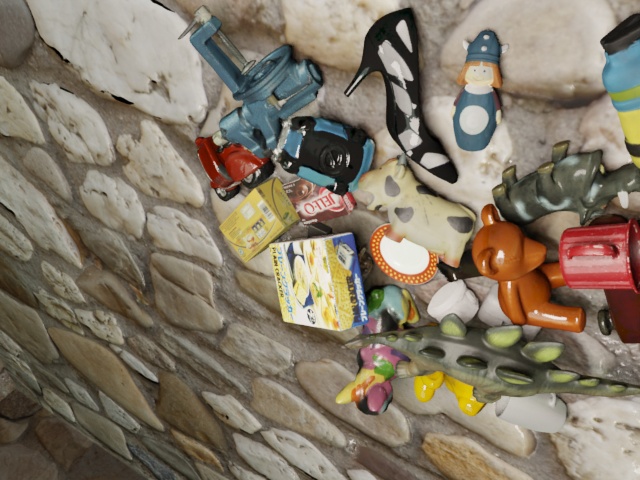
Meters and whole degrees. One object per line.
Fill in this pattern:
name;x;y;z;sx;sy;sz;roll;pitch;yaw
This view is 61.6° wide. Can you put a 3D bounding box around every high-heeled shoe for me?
high-heeled shoe;0.149;-0.201;0.770;0.248;0.086;0.145;37;109;-18

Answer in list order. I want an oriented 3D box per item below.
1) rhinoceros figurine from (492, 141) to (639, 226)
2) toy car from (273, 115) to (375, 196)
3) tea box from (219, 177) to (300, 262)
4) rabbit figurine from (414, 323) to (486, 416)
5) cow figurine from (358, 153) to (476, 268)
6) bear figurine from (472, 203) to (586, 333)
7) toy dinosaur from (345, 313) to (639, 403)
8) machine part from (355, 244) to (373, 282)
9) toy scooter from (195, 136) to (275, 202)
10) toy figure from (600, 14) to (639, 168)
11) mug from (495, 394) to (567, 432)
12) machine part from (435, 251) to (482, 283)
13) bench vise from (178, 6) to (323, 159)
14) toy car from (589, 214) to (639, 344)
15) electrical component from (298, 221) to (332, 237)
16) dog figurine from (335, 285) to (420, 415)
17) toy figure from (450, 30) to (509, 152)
rhinoceros figurine;0.326;-0.066;0.718;0.190;0.073;0.112;-18;110;44
toy car;-0.003;-0.141;0.865;0.103;0.161;0.109;-141;66;-66
tea box;-0.118;-0.037;1.067;0.098;0.068;0.169;55;138;0
rabbit figurine;0.239;0.231;0.978;0.173;0.162;0.121;45;153;24
cow figurine;0.150;-0.053;0.840;0.195;0.085;0.127;26;95;2
bear figurine;0.290;0.039;0.744;0.132;0.120;0.195;-4;142;27
toy dinosaur;0.272;0.189;0.818;0.472;0.105;0.198;8;161;5
machine part;0.039;0.088;1.049;0.079;0.079;0.243;33;135;11
toy scooter;-0.174;-0.152;1.023;0.184;0.075;0.135;-18;110;48
toy figure;0.374;-0.159;0.608;0.180;0.082;0.089;50;148;-14
mug;0.384;0.289;0.955;0.107;0.081;0.109;22;128;6
machine part;0.259;0.037;0.875;0.139;0.039;0.084;-19;115;42
bench vise;-0.125;-0.254;0.857;0.224;0.129;0.240;-20;127;36
toy car;0.425;0.056;0.755;0.089;0.053;0.202;-14;110;35
electrical component;-0.002;-0.003;1.047;0.094;0.021;0.063;26;135;17
dog figurine;0.104;0.211;0.994;0.109;0.219;0.191;2;124;31
toy figure;0.213;-0.196;0.716;0.064;0.058;0.154;-7;125;-5
